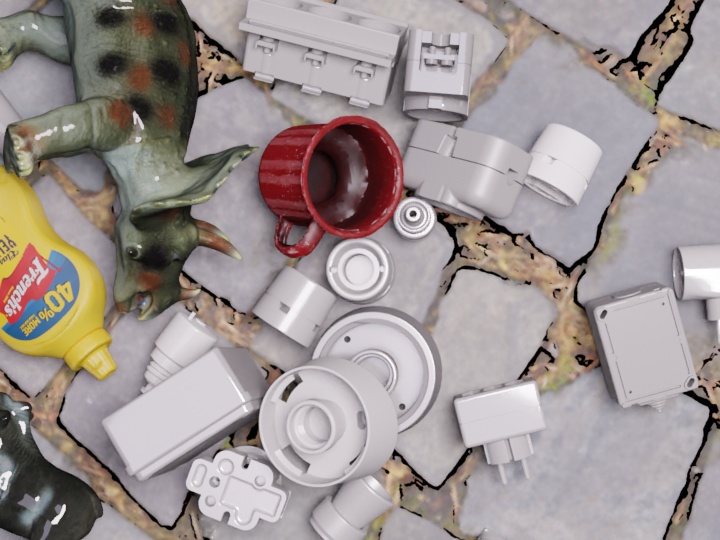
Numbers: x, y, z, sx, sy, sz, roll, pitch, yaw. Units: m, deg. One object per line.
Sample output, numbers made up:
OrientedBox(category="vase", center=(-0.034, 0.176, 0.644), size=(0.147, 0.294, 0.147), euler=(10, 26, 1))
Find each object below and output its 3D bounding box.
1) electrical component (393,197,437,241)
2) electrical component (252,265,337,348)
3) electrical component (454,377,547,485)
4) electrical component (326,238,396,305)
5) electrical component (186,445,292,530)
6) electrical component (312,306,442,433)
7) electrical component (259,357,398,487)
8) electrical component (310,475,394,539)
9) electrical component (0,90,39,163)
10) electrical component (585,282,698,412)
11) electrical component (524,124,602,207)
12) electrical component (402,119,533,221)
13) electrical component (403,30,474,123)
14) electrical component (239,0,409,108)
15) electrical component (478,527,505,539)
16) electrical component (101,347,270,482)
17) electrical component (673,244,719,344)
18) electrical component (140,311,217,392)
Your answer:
OrientedBox(category="electrical component", center=(0.043, -0.042, 0.856), size=(0.035, 0.061, 0.035), euler=(0, 88, 5))
OrientedBox(category="electrical component", center=(-0.051, 0.028, 0.866), size=(0.055, 0.055, 0.047), euler=(33, 87, 5))
OrientedBox(category="electrical component", center=(0.115, 0.130, 0.850), size=(0.066, 0.047, 0.076), euler=(-14, 87, 4))
OrientedBox(category="electrical component", center=(0.000, 0.000, 0.865), size=(0.055, 0.047, 0.055), euler=(0, 88, 5))
OrientedBox(category="electrical component", center=(-0.094, 0.172, 0.861), size=(0.078, 0.057, 0.058), euler=(20, 89, 5))
OrientedBox(category="electrical component", center=(0.011, 0.082, 0.854), size=(0.108, 0.060, 0.108), euler=(0, 88, 5))
OrientedBox(category="electrical component", center=(-0.025, 0.116, 0.814), size=(0.099, 0.064, 0.099), euler=(0, 91, 21))
OrientedBox(category="electrical component", center=(-0.007, 0.191, 0.859), size=(0.045, 0.045, 0.055), euler=(43, 92, 5))
OrientedBox(category="electrical component", center=(-0.294, -0.115, 0.898), size=(0.065, 0.044, 0.044), euler=(42, 91, 1))
OrientedBox(category="electrical component", center=(0.220, 0.063, 0.840), size=(0.062, 0.061, 0.096), euler=(-16, 94, 4))
OrientedBox(category="electrical component", center=(0.159, -0.084, 0.852), size=(0.055, 0.055, 0.047), euler=(29, 87, 5))
OrientedBox(category="electrical component", center=(0.079, -0.076, 0.840), size=(0.095, 0.054, 0.059), euler=(21, 90, 43))
OrientedBox(category="electrical component", center=(0.062, -0.149, 0.845), size=(0.050, 0.089, 0.055), euler=(5, 88, 5))
OrientedBox(category="electrical component", center=(-0.029, -0.178, 0.863), size=(0.121, 0.078, 0.063), euler=(15, 118, 5))
OrientedBox(category="electrical component", center=(0.098, 0.293, 0.837), size=(0.089, 0.062, 0.150), euler=(31, 91, 5))
OrientedBox(category="electrical component", center=(-0.130, 0.110, 0.841), size=(0.109, 0.109, 0.056), euler=(-33, 83, 3))
OrientedBox(category="electrical component", center=(0.290, 0.018, 0.842), size=(0.077, 0.043, 0.079), euler=(-4, 87, 5))
OrientedBox(category="electrical component", center=(-0.151, 0.070, 0.878), size=(0.040, 0.040, 0.078), euler=(38, 91, 5))
